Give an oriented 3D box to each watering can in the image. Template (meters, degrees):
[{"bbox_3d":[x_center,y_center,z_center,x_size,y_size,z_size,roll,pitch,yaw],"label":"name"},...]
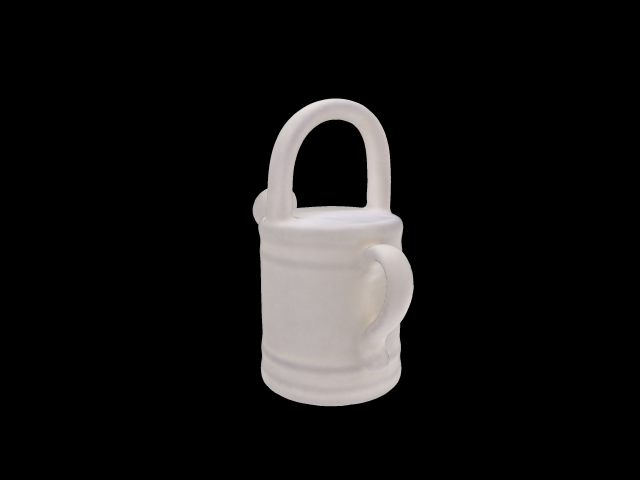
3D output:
[{"bbox_3d":[0.002,0.002,0.399,0.172,0.194,0.101,8,14,37],"label":"watering can"}]
